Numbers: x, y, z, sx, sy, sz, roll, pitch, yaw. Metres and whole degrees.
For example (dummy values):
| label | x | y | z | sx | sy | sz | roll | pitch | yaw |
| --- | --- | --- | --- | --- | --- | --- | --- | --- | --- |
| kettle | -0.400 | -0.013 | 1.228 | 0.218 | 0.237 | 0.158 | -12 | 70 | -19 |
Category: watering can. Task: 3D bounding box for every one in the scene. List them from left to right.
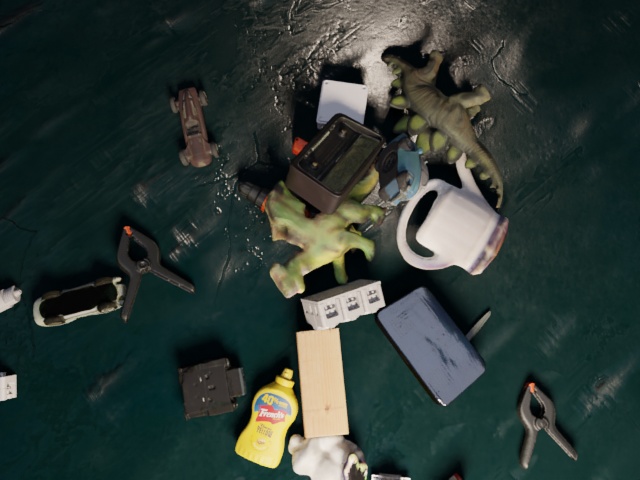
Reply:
| label | x | y | z | sx | sy | sz | roll | pitch | yaw |
| --- | --- | --- | --- | --- | --- | --- | --- | --- | --- |
| watering can | 0.317 | -0.069 | 1.149 | 0.225 | 0.352 | 0.102 | 32 | -18 | 9 |

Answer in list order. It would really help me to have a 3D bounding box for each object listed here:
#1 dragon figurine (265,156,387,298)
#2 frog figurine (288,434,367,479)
| label | x | y | z | sx | sy | sz | roll | pitch | yaw |
| --- | --- | --- | --- | --- | --- | --- | --- | --- | --- |
| dragon figurine | 0.003 | -0.056 | 1.106 | 0.242 | 0.418 | 0.120 | 23 | -28 | -16 |
| frog figurine | 0.011 | 0.460 | 1.052 | 0.160 | 0.136 | 0.123 | 11 | 10 | 41 |
